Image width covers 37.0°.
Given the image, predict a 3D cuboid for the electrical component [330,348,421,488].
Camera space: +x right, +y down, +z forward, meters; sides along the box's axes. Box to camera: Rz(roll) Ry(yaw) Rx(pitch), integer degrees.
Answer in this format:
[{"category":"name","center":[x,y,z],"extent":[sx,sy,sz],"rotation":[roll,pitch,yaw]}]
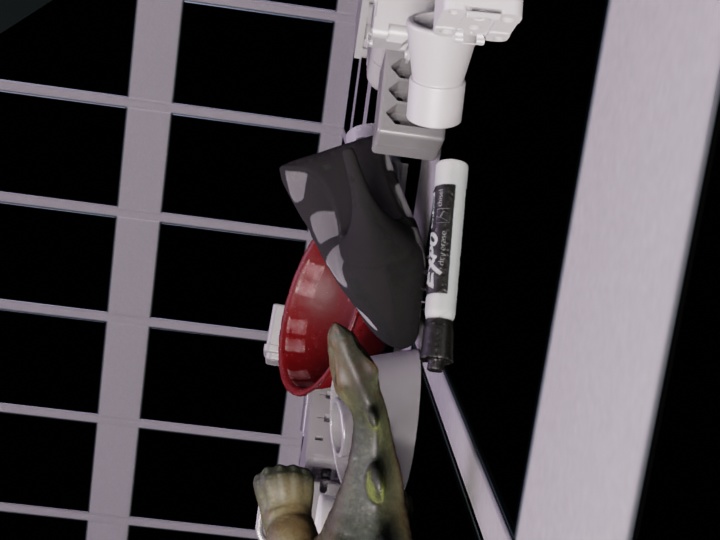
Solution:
[{"category":"electrical component","center":[0.014,0.104,0.731],"extent":[0.099,0.064,0.099],"rotation":[178,90,-76]}]

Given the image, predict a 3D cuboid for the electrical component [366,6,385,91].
[{"category":"electrical component","center":[0.036,-0.185,0.849],"extent":[0.059,0.054,0.095],"rotation":[102,174,-54]}]

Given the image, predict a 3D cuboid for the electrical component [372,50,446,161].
[{"category":"electrical component","center":[0.034,-0.111,0.778],"extent":[0.076,0.047,0.065],"rotation":[110,167,-73]}]

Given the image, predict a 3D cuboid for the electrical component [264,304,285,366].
[{"category":"electrical component","center":[-0.040,0.073,1.083],"extent":[0.108,0.109,0.056],"rotation":[122,158,-81]}]

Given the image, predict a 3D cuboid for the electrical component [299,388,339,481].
[{"category":"electrical component","center":[-0.022,0.182,0.951],"extent":[0.089,0.062,0.150],"rotation":[-87,6,-49]}]

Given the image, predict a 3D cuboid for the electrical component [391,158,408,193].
[{"category":"electrical component","center":[0.003,-0.079,0.961],"extent":[0.081,0.064,0.042],"rotation":[20,-108,-52]}]

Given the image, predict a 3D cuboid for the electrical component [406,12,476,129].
[{"category":"electrical component","center":[0.048,-0.119,0.655],"extent":[0.044,0.044,0.065],"rotation":[-89,3,-60]}]

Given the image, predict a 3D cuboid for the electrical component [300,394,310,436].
[{"category":"electrical component","center":[-0.026,0.140,1.096],"extent":[0.096,0.062,0.061],"rotation":[127,150,-82]}]

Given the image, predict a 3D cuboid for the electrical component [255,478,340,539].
[{"category":"electrical component","center":[-0.033,0.192,0.847],"extent":[0.059,0.095,0.053],"rotation":[120,157,-80]}]

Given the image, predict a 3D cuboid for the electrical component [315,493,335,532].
[{"category":"electrical component","center":[-0.002,0.174,0.717],"extent":[0.045,0.055,0.045],"rotation":[-173,90,-86]}]

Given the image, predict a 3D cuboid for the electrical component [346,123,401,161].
[{"category":"electrical component","center":[0.013,-0.108,1.043],"extent":[0.055,0.055,0.047],"rotation":[106,166,-67]}]

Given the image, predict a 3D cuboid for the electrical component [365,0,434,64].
[{"category":"electrical component","center":[0.038,-0.169,0.722],"extent":[0.042,0.064,0.081],"rotation":[162,115,-87]}]

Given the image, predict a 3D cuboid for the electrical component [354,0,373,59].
[{"category":"electrical component","center":[0.036,-0.265,0.929],"extent":[0.089,0.062,0.150],"rotation":[-89,7,-56]}]

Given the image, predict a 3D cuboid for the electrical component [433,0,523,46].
[{"category":"electrical component","center":[0.059,-0.148,0.529],"extent":[0.081,0.042,0.063],"rotation":[125,148,-83]}]
